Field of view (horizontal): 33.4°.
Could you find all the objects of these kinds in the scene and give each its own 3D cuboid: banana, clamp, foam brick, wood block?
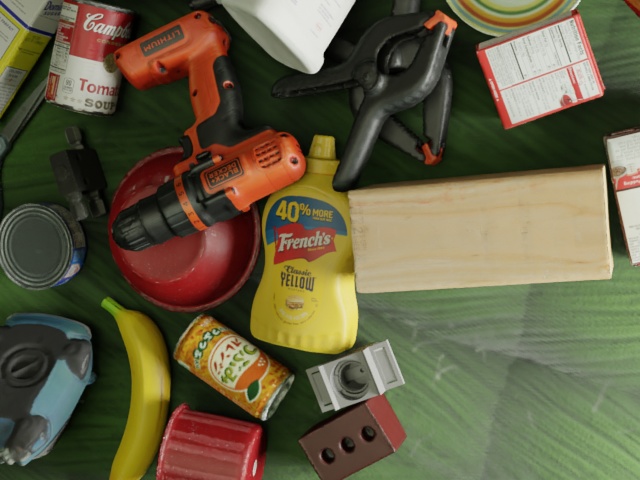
[{"bbox_3d":[-0.177,0.154,1.044,0.070,0.037,0.198,3,95,35],"label":"banana"},{"bbox_3d":[0.048,-0.159,0.941,0.165,0.036,0.210,-19,86,19],"label":"clamp"},{"bbox_3d":[0.031,0.180,0.971,0.078,0.051,0.053,-33,86,17],"label":"foam brick"},{"bbox_3d":[0.037,-0.138,0.906,0.120,0.039,0.172,47,105,15],"label":"clamp"},{"bbox_3d":[0.137,-0.009,0.900,0.206,0.090,0.090,-4,95,17],"label":"wood block"}]

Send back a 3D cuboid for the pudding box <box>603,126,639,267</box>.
[{"bbox_3d":[0.288,-0.042,0.877,0.090,0.039,0.113,-12,93,17],"label":"pudding box"}]

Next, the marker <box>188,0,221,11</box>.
[{"bbox_3d":[-0.066,-0.233,0.979,0.121,0.020,0.020,-15,91,18],"label":"marker"}]

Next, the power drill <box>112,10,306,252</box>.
[{"bbox_3d":[-0.122,-0.097,0.955,0.184,0.057,0.188,-24,71,7],"label":"power drill"}]

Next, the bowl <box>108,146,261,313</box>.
[{"bbox_3d":[-0.139,-0.008,1.005,0.162,0.055,0.162,2,95,17],"label":"bowl"}]

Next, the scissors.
[{"bbox_3d":[-0.317,-0.075,1.074,0.202,0.016,0.096,-32,87,17],"label":"scissors"}]

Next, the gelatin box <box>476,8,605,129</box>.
[{"bbox_3d":[0.184,-0.143,0.893,0.089,0.030,0.073,-19,109,18],"label":"gelatin box"}]

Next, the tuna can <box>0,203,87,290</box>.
[{"bbox_3d":[-0.276,0.006,1.059,0.086,0.033,0.086,2,96,17],"label":"tuna can"}]

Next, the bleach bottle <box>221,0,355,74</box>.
[{"bbox_3d":[0.025,-0.270,0.892,0.068,0.102,0.251,29,82,42],"label":"bleach bottle"}]

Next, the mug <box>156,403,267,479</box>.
[{"bbox_3d":[-0.101,0.212,0.986,0.081,0.117,0.093,9,127,11],"label":"mug"}]

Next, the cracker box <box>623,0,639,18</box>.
[{"bbox_3d":[0.257,-0.298,0.834,0.164,0.072,0.214,-41,83,7],"label":"cracker box"}]

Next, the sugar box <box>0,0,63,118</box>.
[{"bbox_3d":[-0.311,-0.208,1.041,0.093,0.048,0.176,43,103,19],"label":"sugar box"}]

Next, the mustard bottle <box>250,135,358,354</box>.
[{"bbox_3d":[-0.006,0.001,0.962,0.096,0.058,0.192,10,98,24],"label":"mustard bottle"}]

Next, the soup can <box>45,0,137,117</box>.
[{"bbox_3d":[-0.217,-0.173,1.006,0.068,0.068,0.102,17,101,15],"label":"soup can"}]
